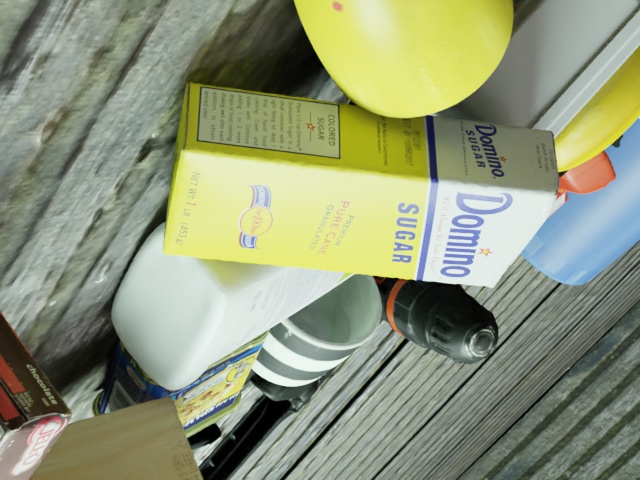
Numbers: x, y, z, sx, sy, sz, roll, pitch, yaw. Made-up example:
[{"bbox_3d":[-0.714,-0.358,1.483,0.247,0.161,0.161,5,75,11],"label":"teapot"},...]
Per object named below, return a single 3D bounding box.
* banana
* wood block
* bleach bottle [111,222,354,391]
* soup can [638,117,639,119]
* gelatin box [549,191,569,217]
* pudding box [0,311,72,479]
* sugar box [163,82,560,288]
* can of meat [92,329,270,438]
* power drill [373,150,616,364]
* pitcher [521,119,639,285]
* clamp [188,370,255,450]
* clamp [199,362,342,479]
[{"bbox_3d":[0.172,-0.110,0.605,0.037,0.070,0.197,47,69,-33],"label":"banana"},{"bbox_3d":[-0.168,0.167,0.572,0.205,0.090,0.091,-13,150,-23],"label":"wood block"},{"bbox_3d":[-0.004,0.001,0.655,0.250,0.068,0.103,-24,156,-46],"label":"bleach bottle"},{"bbox_3d":[0.233,-0.086,0.656,0.068,0.102,0.068,-34,159,-15],"label":"soup can"},{"bbox_3d":[0.138,-0.032,0.838,0.089,0.073,0.030,-41,161,0],"label":"gelatin box"},{"bbox_3d":[-0.167,0.079,0.465,0.114,0.090,0.039,-51,157,27],"label":"pudding box"},{"bbox_3d":[0.017,-0.022,0.517,0.176,0.048,0.093,8,148,-9],"label":"sugar box"},{"bbox_3d":[-0.087,0.081,0.675,0.101,0.057,0.084,-25,154,-39],"label":"can of meat"},{"bbox_3d":[0.113,-0.006,0.743,0.187,0.185,0.057,-42,118,-8],"label":"power drill"},{"bbox_3d":[0.277,-0.078,0.950,0.148,0.145,0.243,-3,143,-43],"label":"pitcher"},{"bbox_3d":[-0.108,0.137,0.787,0.171,0.039,0.120,-26,150,-54],"label":"clamp"},{"bbox_3d":[-0.031,0.127,0.862,0.165,0.036,0.209,-55,169,30],"label":"clamp"}]
